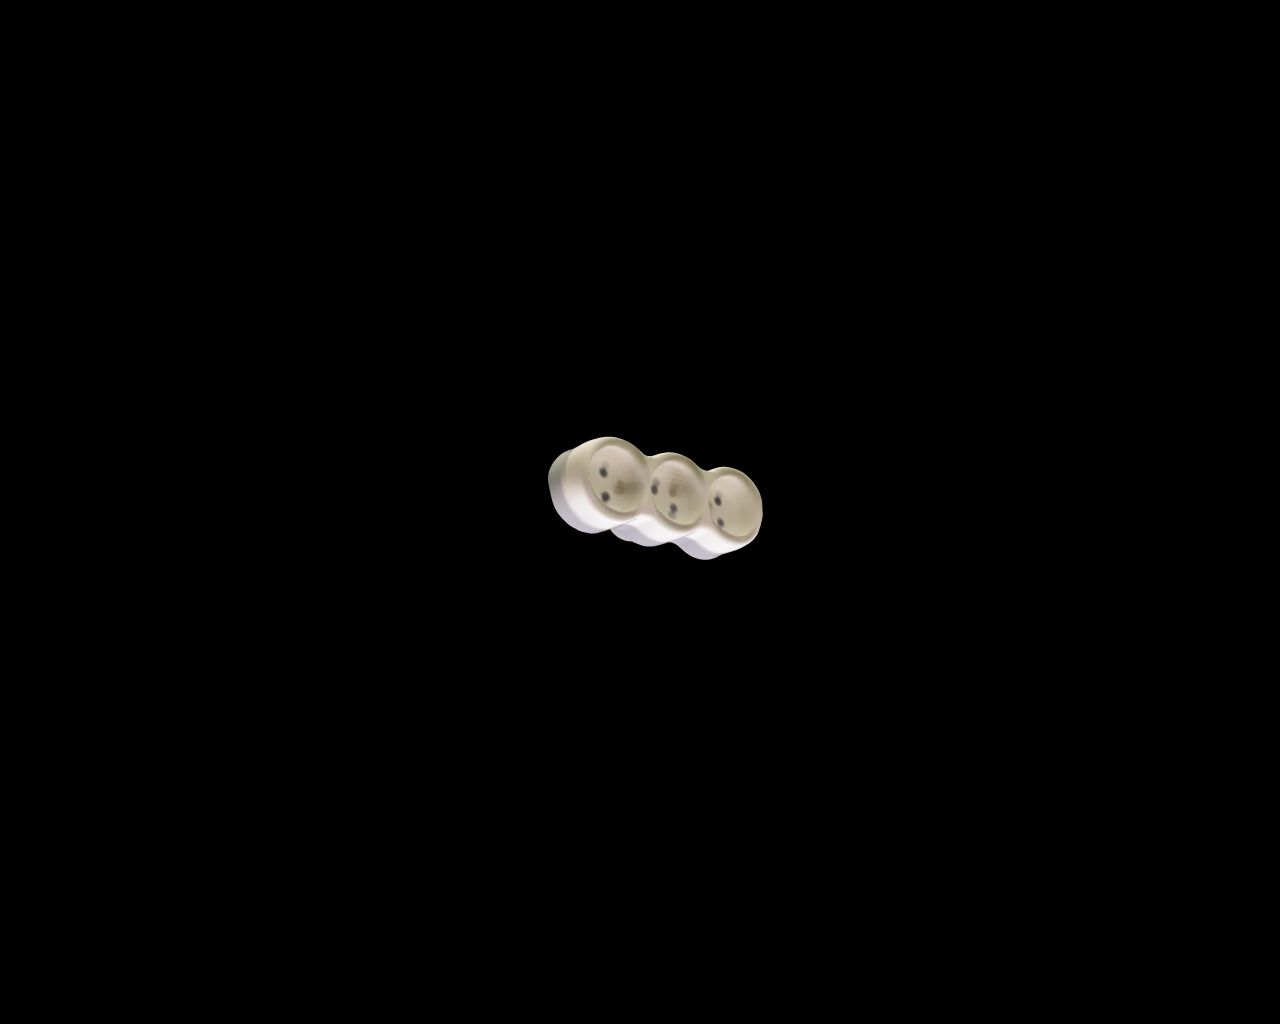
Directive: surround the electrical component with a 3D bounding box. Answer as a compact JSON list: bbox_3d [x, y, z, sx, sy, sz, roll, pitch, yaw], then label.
[{"bbox_3d":[0.001,-0.003,0.650,0.138,0.052,0.073,13,-22,-36],"label":"electrical component"}]
